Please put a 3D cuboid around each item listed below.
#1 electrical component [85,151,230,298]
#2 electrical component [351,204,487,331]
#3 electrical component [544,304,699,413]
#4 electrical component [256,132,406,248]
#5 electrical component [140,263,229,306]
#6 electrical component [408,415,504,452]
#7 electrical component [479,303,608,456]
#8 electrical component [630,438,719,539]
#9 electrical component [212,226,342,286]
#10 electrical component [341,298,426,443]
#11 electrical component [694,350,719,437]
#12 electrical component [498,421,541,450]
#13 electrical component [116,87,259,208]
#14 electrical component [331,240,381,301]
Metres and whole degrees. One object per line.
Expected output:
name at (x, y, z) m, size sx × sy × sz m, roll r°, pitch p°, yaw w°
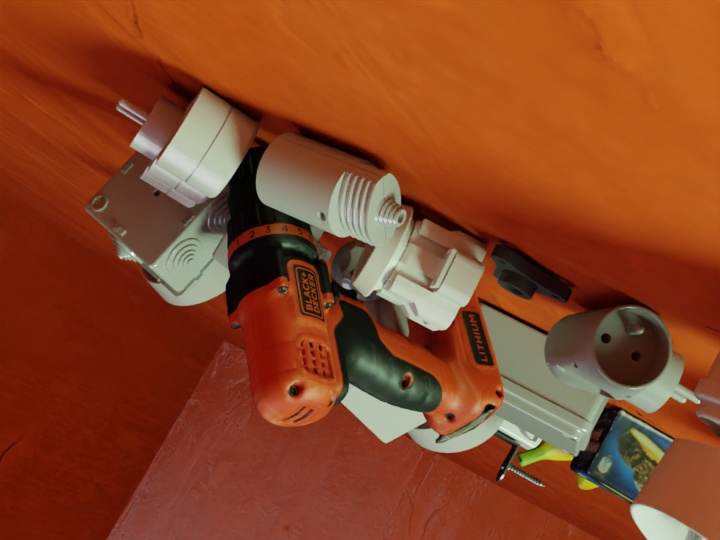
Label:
electrical component at (-0.133, -0.043, 0.759) m, size 0.100 × 0.099 × 0.048 m, roll 38°, pitch 171°, yaw 30°
electrical component at (0.032, -0.002, 0.609) m, size 0.057 × 0.058 × 0.078 m, roll 28°, pitch 172°, yaw -6°
electrical component at (0.148, 0.052, 0.584) m, size 0.079 × 0.043 × 0.077 m, roll 30°, pitch 171°, yaw -4°
electrical component at (-0.011, -0.041, 0.573) m, size 0.081 × 0.043 × 0.043 m, roll 24°, pitch 169°, yaw 30°
electrical component at (-0.159, -0.012, 1.035) m, size 0.099 × 0.099 × 0.064 m, roll 21°, pitch 161°, yaw 45°
electrical component at (0.081, 0.119, 1.002) m, size 0.099 × 0.099 × 0.064 m, roll 21°, pitch 161°, yaw 45°
electrical component at (0.123, 0.081, 0.776) m, size 0.109 × 0.056 × 0.108 m, roll 27°, pitch 171°, yaw 16°
electrical component at (0.163, 0.116, 0.451) m, size 0.099 × 0.064 × 0.099 m, roll 29°, pitch 171°, yaw 5°
electrical component at (-0.046, -0.009, 0.725) m, size 0.077 × 0.047 × 0.066 m, roll 39°, pitch -156°, yaw 12°
electrical component at (0.019, 0.058, 0.790) m, size 0.078 × 0.057 × 0.113 m, roll 47°, pitch -160°, yaw -33°
electrical component at (0.211, 0.068, 0.438) m, size 0.109 × 0.056 × 0.109 m, roll 20°, pitch 167°, yaw 48°
electrical component at (0.165, 0.142, 1.009) m, size 0.066 × 0.047 × 0.077 m, roll 31°, pitch 171°, yaw -8°
electrical component at (-0.114, -0.080, 0.649) m, size 0.074 × 0.052 × 0.138 m, roll 32°, pitch 171°, yaw -14°
electrical component at (0.000, 0.000, 0.762) m, size 0.043 × 0.043 × 0.062 m, roll 32°, pitch 172°, yaw -12°
